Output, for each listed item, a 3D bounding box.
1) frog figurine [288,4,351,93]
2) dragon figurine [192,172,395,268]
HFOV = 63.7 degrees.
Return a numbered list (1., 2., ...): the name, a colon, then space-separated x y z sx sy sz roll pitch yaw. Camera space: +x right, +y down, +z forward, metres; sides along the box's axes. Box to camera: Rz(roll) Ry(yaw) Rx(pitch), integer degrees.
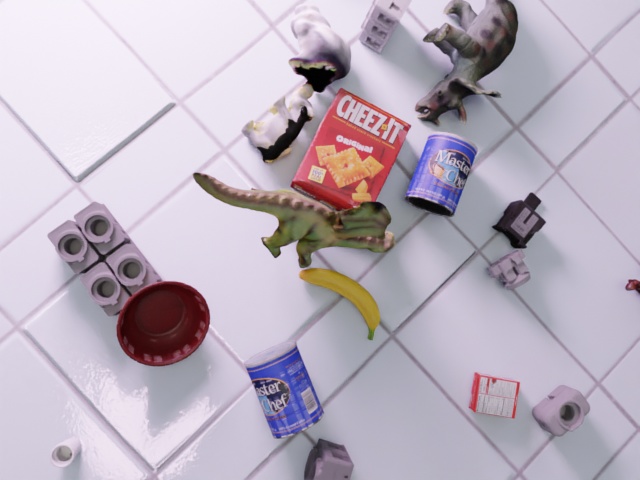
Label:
1. frog figurine: 0.003 -0.393 1.015 0.136 0.122 0.161 17 71 -38
2. dragon figurine: 0.003 -0.045 0.888 0.241 0.406 0.124 -10 68 30
